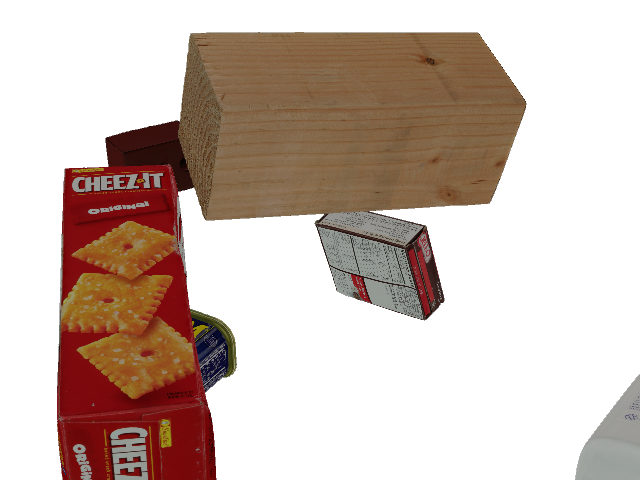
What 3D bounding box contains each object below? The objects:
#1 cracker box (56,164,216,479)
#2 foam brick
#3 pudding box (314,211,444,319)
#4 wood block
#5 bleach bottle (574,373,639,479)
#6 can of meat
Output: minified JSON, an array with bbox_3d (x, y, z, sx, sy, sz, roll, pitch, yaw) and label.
[{"bbox_3d":[-0.100,0.080,0.580,0.072,0.164,0.214,-4,34,-9],"label":"cracker box"},{"bbox_3d":[-0.157,-0.075,1.009,0.078,0.053,0.051,-18,31,-24],"label":"foam brick"},{"bbox_3d":[0.056,0.019,1.003,0.114,0.090,0.039,14,45,38],"label":"pudding box"},{"bbox_3d":[0.018,-0.080,0.715,0.205,0.090,0.091,-4,44,-19],"label":"wood block"},{"bbox_3d":[0.243,0.096,0.631,0.103,0.068,0.250,18,30,31],"label":"bleach bottle"},{"bbox_3d":[-0.132,0.095,0.850,0.102,0.057,0.083,17,34,27],"label":"can of meat"}]
